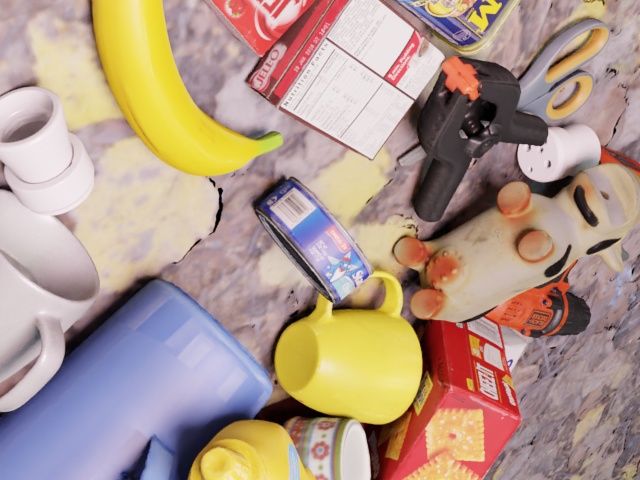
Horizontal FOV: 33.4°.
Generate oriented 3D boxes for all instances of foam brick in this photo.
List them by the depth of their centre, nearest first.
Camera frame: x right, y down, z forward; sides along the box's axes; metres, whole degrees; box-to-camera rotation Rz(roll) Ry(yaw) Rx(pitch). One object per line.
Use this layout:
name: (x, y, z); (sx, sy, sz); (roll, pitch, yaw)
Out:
foam brick: (-0.012, 0.163, 0.882); (0.078, 0.053, 0.051); (-16, 134, -33)

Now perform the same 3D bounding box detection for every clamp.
clamp: (0.117, -0.082, 0.762); (0.120, 0.039, 0.171); (-38, 159, -11)

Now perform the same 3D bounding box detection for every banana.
banana: (-0.084, -0.090, 0.592); (0.069, 0.037, 0.197); (-56, 147, -15)

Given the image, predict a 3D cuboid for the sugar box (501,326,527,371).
sugar box: (0.120, 0.160, 1.016); (0.093, 0.048, 0.176); (1, 124, -45)

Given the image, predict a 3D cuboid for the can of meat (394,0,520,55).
can of meat: (0.087, -0.178, 0.659); (0.083, 0.057, 0.102); (22, 106, -49)

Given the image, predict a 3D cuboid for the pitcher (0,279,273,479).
pitcher: (-0.142, 0.145, 0.655); (0.242, 0.149, 0.145); (-46, 158, -10)

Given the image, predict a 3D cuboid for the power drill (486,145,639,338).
power drill: (0.236, 0.009, 0.979); (0.184, 0.057, 0.188); (12, 114, -49)

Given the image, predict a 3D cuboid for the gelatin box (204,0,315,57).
gelatin box: (-0.034, -0.154, 0.582); (0.073, 0.030, 0.089); (-46, 144, -1)

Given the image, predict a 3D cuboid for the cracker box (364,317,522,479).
cracker box: (0.076, 0.174, 0.888); (0.072, 0.164, 0.214); (27, 111, -8)

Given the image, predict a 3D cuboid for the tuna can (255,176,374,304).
tuna can: (-0.005, 0.001, 0.710); (0.033, 0.086, 0.086); (-40, 143, -7)

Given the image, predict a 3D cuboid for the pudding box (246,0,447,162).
pudding box: (0.019, -0.108, 0.672); (0.090, 0.039, 0.113); (-53, 142, 10)

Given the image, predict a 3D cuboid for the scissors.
scissors: (0.148, -0.096, 0.830); (0.201, 0.016, 0.096); (-39, 145, -6)

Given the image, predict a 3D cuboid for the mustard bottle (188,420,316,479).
mustard bottle: (-0.037, 0.159, 0.627); (0.191, 0.058, 0.096); (72, 26, -60)
